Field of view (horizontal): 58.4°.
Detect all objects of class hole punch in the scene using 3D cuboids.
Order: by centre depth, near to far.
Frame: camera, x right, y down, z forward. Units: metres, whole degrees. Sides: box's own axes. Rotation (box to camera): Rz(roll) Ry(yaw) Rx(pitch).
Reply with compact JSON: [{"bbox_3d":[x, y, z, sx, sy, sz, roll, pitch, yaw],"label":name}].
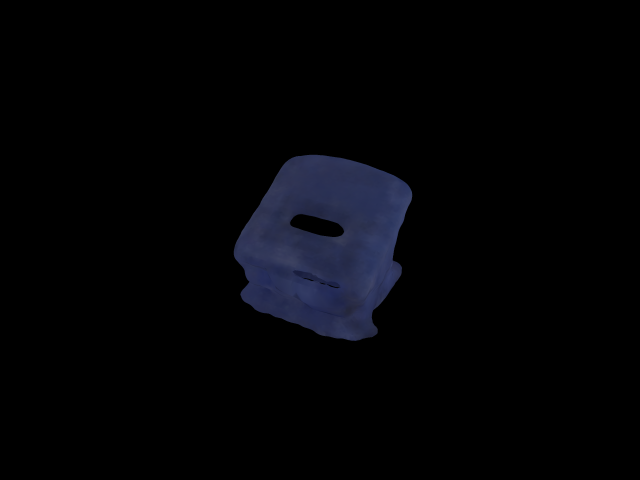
[{"bbox_3d":[0.004,0.001,0.400,0.108,0.091,0.101,16,37,23],"label":"hole punch"}]
